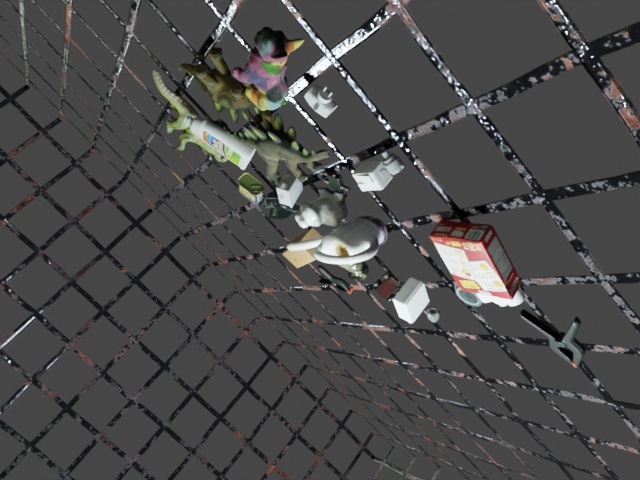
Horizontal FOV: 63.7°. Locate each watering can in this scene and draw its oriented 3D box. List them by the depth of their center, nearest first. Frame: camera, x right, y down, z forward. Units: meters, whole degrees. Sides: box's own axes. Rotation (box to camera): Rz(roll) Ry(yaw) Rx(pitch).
[{"bbox_3d":[0.063,0.002,1.601,0.349,0.227,0.102,11,124,51],"label":"watering can"}]

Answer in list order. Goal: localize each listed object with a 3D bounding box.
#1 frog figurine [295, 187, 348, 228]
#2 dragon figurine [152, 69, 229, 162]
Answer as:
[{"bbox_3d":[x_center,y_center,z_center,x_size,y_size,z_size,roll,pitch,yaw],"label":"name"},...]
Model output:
[{"bbox_3d":[0.005,-0.081,1.613,0.138,0.162,0.120,28,154,26],"label":"frog figurine"},{"bbox_3d":[-0.423,-0.416,1.813,0.243,0.125,0.401,11,148,19],"label":"dragon figurine"}]
